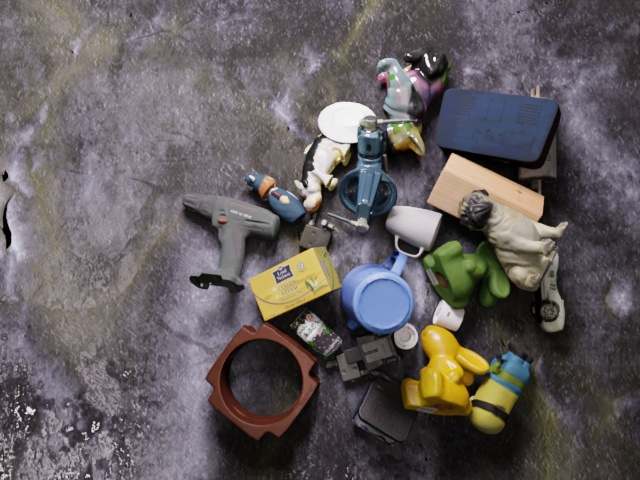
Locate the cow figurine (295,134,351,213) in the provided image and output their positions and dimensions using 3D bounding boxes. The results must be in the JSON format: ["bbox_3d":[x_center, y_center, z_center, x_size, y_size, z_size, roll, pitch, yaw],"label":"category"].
[{"bbox_3d":[-0.008,-0.147,1.164,0.098,0.068,0.167,29,83,13],"label":"cow figurine"}]

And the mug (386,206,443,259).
[{"bbox_3d":[0.190,-0.020,1.131,0.107,0.080,0.109,22,84,17],"label":"mug"}]

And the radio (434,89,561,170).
[{"bbox_3d":[0.358,-0.228,1.101,0.230,0.073,0.131,16,92,30],"label":"radio"}]

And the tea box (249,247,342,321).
[{"bbox_3d":[-0.052,0.091,1.112,0.170,0.068,0.098,-29,81,24],"label":"tea box"}]

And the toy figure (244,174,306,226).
[{"bbox_3d":[-0.099,-0.095,1.169,0.154,0.058,0.064,43,133,10],"label":"toy figure"}]

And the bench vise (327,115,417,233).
[{"bbox_3d":[0.096,-0.116,1.054,0.129,0.223,0.241,13,43,2],"label":"bench vise"}]

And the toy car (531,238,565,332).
[{"bbox_3d":[0.461,0.086,1.096,0.056,0.073,0.201,-3,83,8],"label":"toy car"}]

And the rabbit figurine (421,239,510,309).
[{"bbox_3d":[0.322,0.057,1.092,0.170,0.121,0.159,-25,74,-13],"label":"rabbit figurine"}]

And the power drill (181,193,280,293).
[{"bbox_3d":[-0.210,0.003,1.142,0.232,0.085,0.207,9,59,7],"label":"power drill"}]

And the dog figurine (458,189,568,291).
[{"bbox_3d":[0.352,0.004,1.041,0.191,0.121,0.172,26,125,28],"label":"dog figurine"}]

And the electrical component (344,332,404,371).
[{"bbox_3d":[0.102,0.222,1.086,0.119,0.047,0.075,-17,84,15],"label":"electrical component"}]

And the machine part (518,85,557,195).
[{"bbox_3d":[0.456,-0.206,1.129,0.079,0.079,0.243,2,82,5],"label":"machine part"}]

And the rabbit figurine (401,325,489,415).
[{"bbox_3d":[0.250,0.251,1.067,0.162,0.121,0.173,9,53,-10],"label":"rabbit figurine"}]

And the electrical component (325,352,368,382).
[{"bbox_3d":[0.061,0.267,1.133,0.094,0.021,0.063,-15,83,2],"label":"electrical component"}]

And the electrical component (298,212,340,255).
[{"bbox_3d":[-0.004,-0.003,1.158,0.078,0.045,0.102,26,87,5],"label":"electrical component"}]

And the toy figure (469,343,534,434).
[{"bbox_3d":[0.359,0.297,1.071,0.082,0.089,0.180,33,89,15],"label":"toy figure"}]

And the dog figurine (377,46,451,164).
[{"bbox_3d":[0.206,-0.279,1.147,0.192,0.108,0.219,-16,87,0],"label":"dog figurine"}]

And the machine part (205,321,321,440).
[{"bbox_3d":[-0.116,0.287,1.113,0.201,0.087,0.201,36,86,7],"label":"machine part"}]

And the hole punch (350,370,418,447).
[{"bbox_3d":[0.134,0.347,1.095,0.142,0.092,0.116,29,57,10],"label":"hole punch"}]
